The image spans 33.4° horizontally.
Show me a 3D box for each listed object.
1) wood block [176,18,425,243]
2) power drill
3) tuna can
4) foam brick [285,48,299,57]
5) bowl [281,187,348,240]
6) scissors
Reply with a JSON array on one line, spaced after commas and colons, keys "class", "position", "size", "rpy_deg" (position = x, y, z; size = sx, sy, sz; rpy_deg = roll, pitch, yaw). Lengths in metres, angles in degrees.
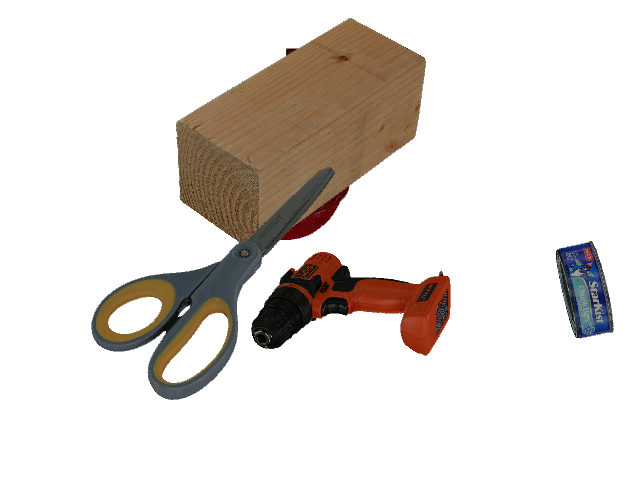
[{"class": "wood block", "position": [-0.013, -0.092, 0.889], "size": [0.091, 0.090, 0.205], "rpy_deg": [34, 52, 26]}, {"class": "power drill", "position": [0.036, 0.073, 1.155], "size": [0.188, 0.057, 0.184], "rpy_deg": [9, 29, 21]}, {"class": "tuna can", "position": [0.241, 0.046, 0.977], "size": [0.034, 0.086, 0.086], "rpy_deg": [-12, -2, 8]}, {"class": "foam brick", "position": [0.005, -0.182, 1.165], "size": [0.078, 0.051, 0.053], "rpy_deg": [0, 11, -16]}, {"class": "bowl", "position": [-0.045, -0.047, 1.333], "size": [0.162, 0.055, 0.162], "rpy_deg": [-1, 32, 1]}, {"class": "scissors", "position": [-0.067, 0.012, 0.658], "size": [0.096, 0.016, 0.201], "rpy_deg": [12, 48, 14]}]
